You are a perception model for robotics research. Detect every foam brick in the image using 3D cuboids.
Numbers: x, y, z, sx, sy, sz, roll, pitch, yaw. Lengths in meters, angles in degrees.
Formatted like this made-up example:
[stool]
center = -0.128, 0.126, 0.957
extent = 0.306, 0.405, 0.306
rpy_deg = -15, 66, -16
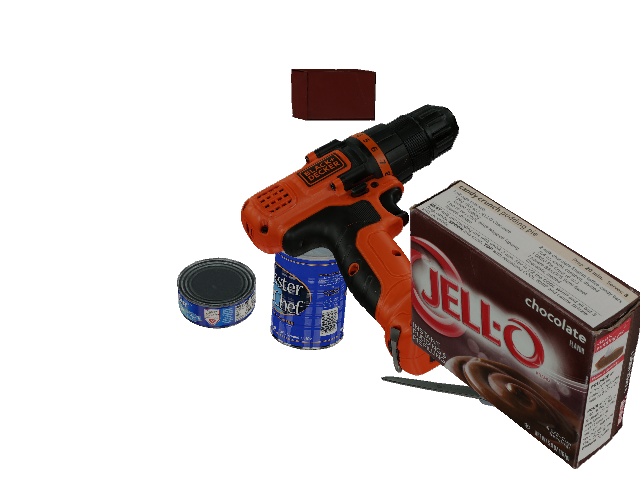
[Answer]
[foam brick]
center = 0.013, -0.152, 1.114
extent = 0.078, 0.051, 0.053
rpy_deg = -2, 12, -19

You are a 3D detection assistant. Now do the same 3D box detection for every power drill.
[power drill]
center = 0.062, -0.008, 0.753
extent = 0.184, 0.057, 0.188
rpy_deg = -31, 51, -14

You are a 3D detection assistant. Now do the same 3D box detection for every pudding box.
[pudding box]
center = 0.090, 0.037, 0.493
extent = 0.039, 0.090, 0.114
rpy_deg = -33, 48, -27

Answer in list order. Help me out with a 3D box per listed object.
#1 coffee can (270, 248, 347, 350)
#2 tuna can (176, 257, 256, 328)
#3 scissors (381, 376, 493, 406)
[coffee can]
center = -0.014, 0.063, 1.449
extent = 0.103, 0.140, 0.103
rpy_deg = 3, 24, -2
[tuna can]
center = -0.113, 0.057, 1.166
extent = 0.086, 0.034, 0.086
rpy_deg = 2, 36, -1
[scissors]
center = 0.163, 0.129, 0.947
extent = 0.202, 0.016, 0.096
rpy_deg = 16, 29, 15
